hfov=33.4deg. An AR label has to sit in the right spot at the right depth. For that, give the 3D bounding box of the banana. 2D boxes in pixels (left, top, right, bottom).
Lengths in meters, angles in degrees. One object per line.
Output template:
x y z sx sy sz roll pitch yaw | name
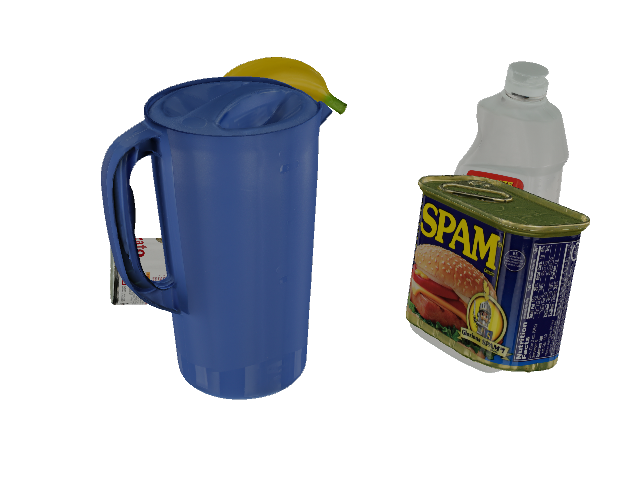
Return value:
-0.048 -0.141 0.994 0.070 0.037 0.197 42 33 21 | banana

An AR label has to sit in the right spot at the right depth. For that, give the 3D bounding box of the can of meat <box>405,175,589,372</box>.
0.093 0.016 0.592 0.057 0.084 0.102 -4 19 -30 | can of meat

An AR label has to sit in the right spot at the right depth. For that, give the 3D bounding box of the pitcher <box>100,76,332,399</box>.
-0.074 0.003 0.840 0.149 0.243 0.145 6 27 11 | pitcher

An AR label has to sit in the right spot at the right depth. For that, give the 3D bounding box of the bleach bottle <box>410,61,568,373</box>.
0.136 -0.021 0.842 0.067 0.251 0.103 -25 42 -39 | bleach bottle

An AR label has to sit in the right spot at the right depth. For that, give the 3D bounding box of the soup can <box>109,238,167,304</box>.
-0.157 0.031 1.064 0.102 0.068 0.069 1 0 -15 | soup can
